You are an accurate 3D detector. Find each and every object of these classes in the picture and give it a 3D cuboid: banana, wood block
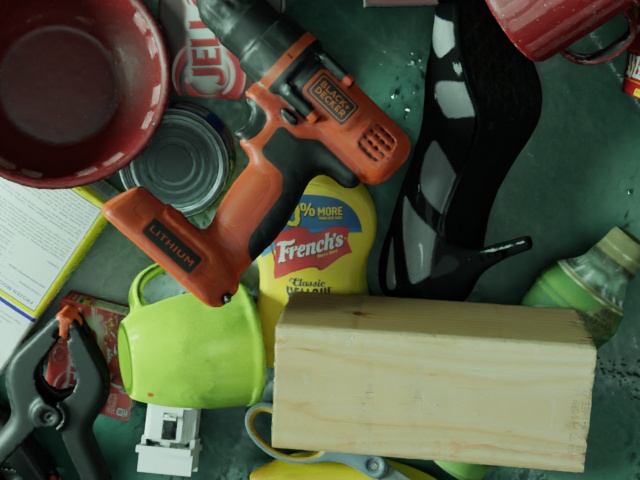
[{"bbox_3d":[0.045,0.204,0.849,0.198,0.069,0.037,20,131,11],"label":"banana"},{"bbox_3d":[0.076,0.094,0.736,0.206,0.090,0.090,4,103,6],"label":"wood block"}]

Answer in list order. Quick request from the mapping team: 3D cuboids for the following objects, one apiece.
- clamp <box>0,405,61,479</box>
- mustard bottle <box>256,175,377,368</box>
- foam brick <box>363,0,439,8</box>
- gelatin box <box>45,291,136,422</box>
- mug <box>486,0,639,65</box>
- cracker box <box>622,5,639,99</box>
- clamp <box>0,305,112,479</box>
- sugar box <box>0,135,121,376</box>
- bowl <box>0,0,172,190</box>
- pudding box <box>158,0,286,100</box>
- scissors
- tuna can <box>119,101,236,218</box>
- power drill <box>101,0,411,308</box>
[{"bbox_3d":[-0.314,0.163,0.869,0.210,0.036,0.165,36,112,-11],"label":"clamp"},{"bbox_3d":[-0.005,0.001,0.800,0.096,0.058,0.192,1,104,9],"label":"mustard bottle"},{"bbox_3d":[0.055,-0.189,0.738,0.051,0.078,0.053,-1,107,2],"label":"foam brick"},{"bbox_3d":[-0.176,0.093,0.848,0.073,0.030,0.089,15,105,-1],"label":"gelatin box"},{"bbox_3d":[0.169,-0.168,0.730,0.082,0.093,0.117,-32,120,27],"label":"mug"},{"bbox_3d":[0.306,-0.197,0.725,0.164,0.072,0.214,3,106,2],"label":"cracker box"},{"bbox_3d":[-0.197,0.138,0.826,0.120,0.039,0.171,18,106,-11],"label":"clamp"},{"bbox_3d":[-0.237,0.012,0.822,0.093,0.048,0.176,36,107,-5],"label":"sugar box"},{"bbox_3d":[-0.188,-0.114,0.760,0.162,0.055,0.162,0,88,-10],"label":"bowl"},{"bbox_3d":[-0.070,-0.159,0.771,0.090,0.039,0.113,4,105,2],"label":"pudding box"},{"bbox_3d":[0.042,0.155,0.835,0.202,0.016,0.096,17,83,7],"label":"scissors"},{"bbox_3d":[-0.107,-0.060,0.802,0.086,0.033,0.086,1,105,3],"label":"tuna can"},{"bbox_3d":[-0.058,-0.063,0.725,0.184,0.057,0.187,43,86,-3],"label":"power drill"}]
